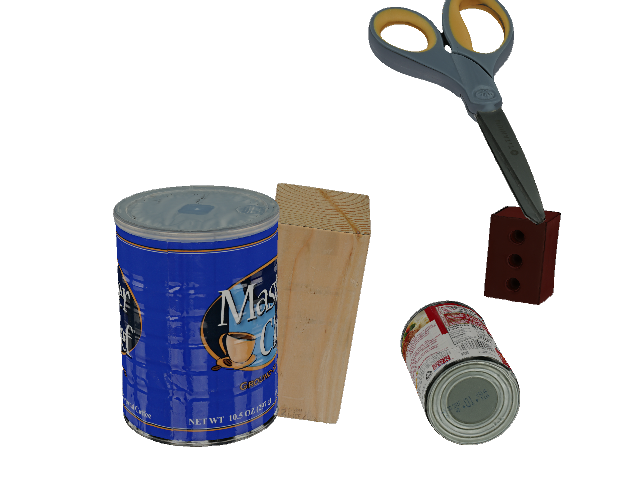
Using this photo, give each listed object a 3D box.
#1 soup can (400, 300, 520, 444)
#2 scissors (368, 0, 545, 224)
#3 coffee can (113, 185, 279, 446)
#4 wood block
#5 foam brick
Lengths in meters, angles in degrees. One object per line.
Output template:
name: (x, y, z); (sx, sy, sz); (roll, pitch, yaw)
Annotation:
soup can: (0.099, 0.093, 0.766); (0.068, 0.068, 0.102); (0, 19, -5)
scissors: (0.072, -0.082, 0.597); (0.096, 0.016, 0.201); (3, 45, 5)
coffee can: (-0.077, 0.045, 0.682); (0.103, 0.140, 0.103); (1, 18, 0)
wood block: (-0.011, 0.061, 1.021); (0.090, 0.206, 0.091); (8, 26, -2)
foam brick: (0.181, 0.013, 0.956); (0.053, 0.078, 0.051); (8, 16, 25)
